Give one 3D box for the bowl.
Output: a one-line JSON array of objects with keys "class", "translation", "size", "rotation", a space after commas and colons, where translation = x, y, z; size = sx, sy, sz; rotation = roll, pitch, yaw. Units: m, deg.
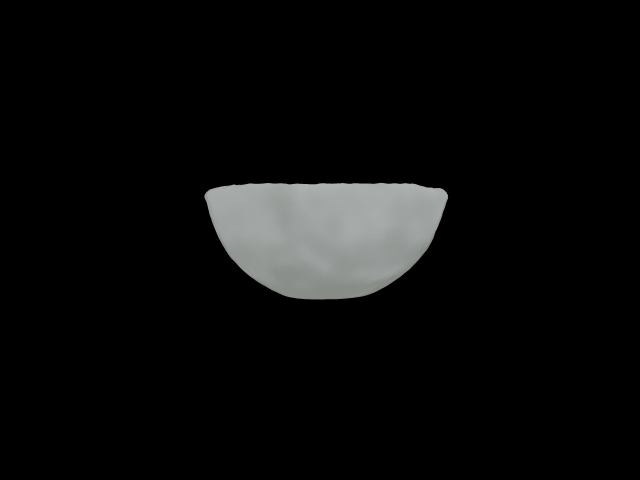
[{"class": "bowl", "translation": [0.004, 0.001, 0.400], "size": [0.167, 0.075, 0.167], "rotation": [0, 2, 0]}]
